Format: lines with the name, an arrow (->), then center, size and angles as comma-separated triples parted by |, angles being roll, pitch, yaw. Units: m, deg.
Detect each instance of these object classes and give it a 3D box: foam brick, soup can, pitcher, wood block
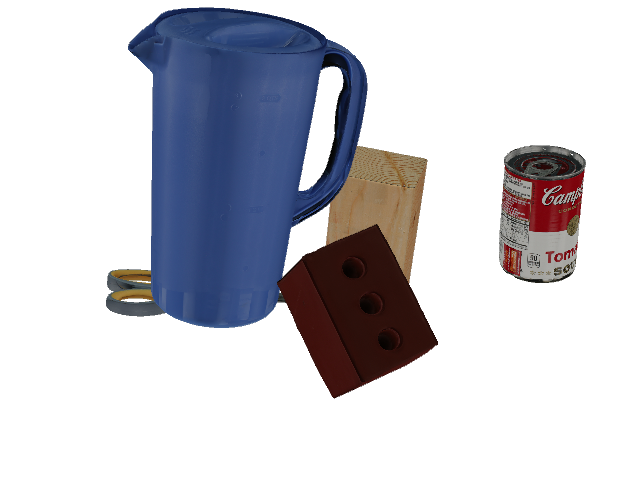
foam brick -> 0.020, 0.041, 0.602 | 0.052, 0.078, 0.051 | -23, -8, -26
soup can -> 0.191, -0.023, 0.924 | 0.068, 0.102, 0.068 | -1, 27, 1
pitcher -> -0.064, -0.057, 0.857 | 0.149, 0.243, 0.144 | 19, 27, 23
wood block -> 0.056, 0.011, 1.185 | 0.090, 0.206, 0.090 | 11, 27, 10

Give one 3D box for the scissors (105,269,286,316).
scissors -> -0.106, 0.054, 0.970 | 0.202, 0.016, 0.096 | 8, 20, 12
